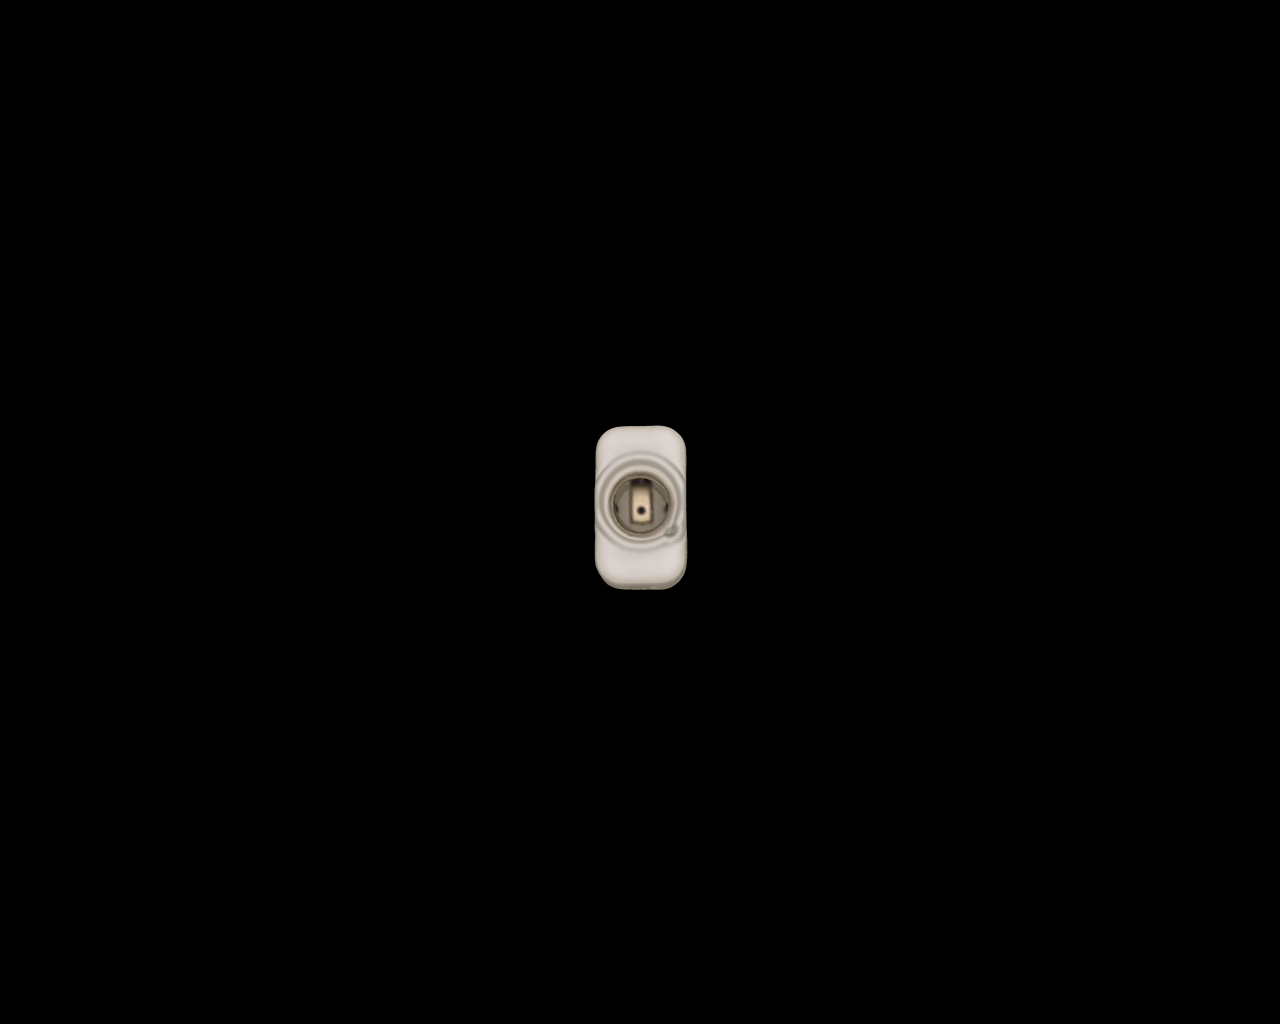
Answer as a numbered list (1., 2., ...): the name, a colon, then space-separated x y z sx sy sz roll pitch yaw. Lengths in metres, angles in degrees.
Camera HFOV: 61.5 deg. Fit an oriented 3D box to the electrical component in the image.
1. electrical component: 0.001 -0.003 0.650 0.054 0.095 0.059 0 -7 0
